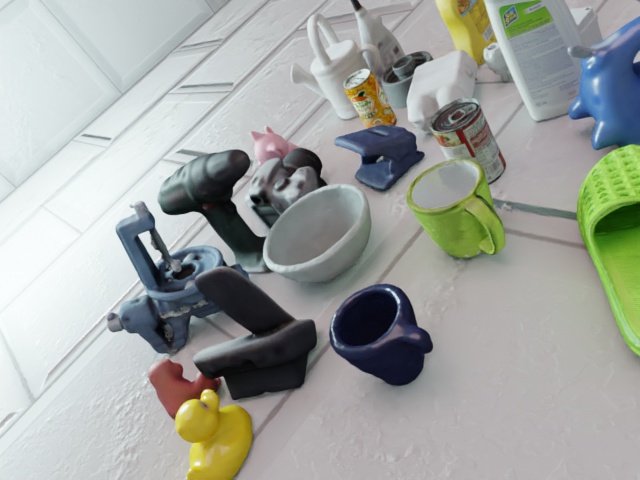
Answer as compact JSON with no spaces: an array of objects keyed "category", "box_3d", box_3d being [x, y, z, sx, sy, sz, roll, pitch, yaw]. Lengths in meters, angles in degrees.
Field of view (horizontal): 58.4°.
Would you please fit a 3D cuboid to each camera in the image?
[{"category":"camera","box_3d":[-0.043,-0.097,0.946,0.142,0.101,0.137,-2,47,42]}]

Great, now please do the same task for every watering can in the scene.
[{"category":"watering can","box_3d":[0.025,-0.332,1.085,0.172,0.195,0.101,-29,34,14]}]

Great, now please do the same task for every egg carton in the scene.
[{"category":"egg carton","box_3d":[0.199,-0.241,0.924,0.107,0.070,0.150,-14,40,32]}]

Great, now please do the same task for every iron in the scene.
[{"category":"iron","box_3d":[0.402,-0.207,0.624,0.258,0.142,0.118,-26,35,18]}]

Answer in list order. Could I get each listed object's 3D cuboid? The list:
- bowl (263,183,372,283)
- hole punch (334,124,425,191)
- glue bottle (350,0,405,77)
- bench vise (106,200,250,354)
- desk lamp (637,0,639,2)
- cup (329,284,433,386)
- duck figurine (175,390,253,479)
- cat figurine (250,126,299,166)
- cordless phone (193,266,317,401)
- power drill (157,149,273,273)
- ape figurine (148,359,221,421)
[{"category":"bowl","box_3d":[0.007,0.003,0.800,0.167,0.075,0.167,-25,35,19]},{"category":"hole punch","box_3d":[0.090,-0.145,0.889,0.101,0.091,0.108,-43,33,-9]},{"category":"glue bottle","box_3d":[0.104,-0.398,1.111,0.078,0.174,0.037,-50,35,-19]},{"category":"bench vise","box_3d":[-0.234,0.060,0.822,0.207,0.220,0.121,-43,33,-9]},{"category":"desk lamp","box_3d":[0.445,-0.324,0.661,0.117,0.214,0.203,9,55,48]},{"category":"cup","box_3d":[0.078,0.108,0.584,0.117,0.095,0.092,8,54,48]},{"category":"duck figurine","box_3d":[-0.130,0.221,0.650,0.077,0.086,0.104,-14,40,32]},{"category":"cat figurine","box_3d":[-0.084,-0.165,1.053,0.067,0.118,0.127,-28,34,14]},{"category":"cordless phone","box_3d":[-0.104,0.101,0.681,0.147,0.185,0.094,-22,36,23]},{"category":"power drill","box_3d":[-0.137,-0.043,0.868,0.228,0.209,0.076,-4,46,41]},{"category":"ape figurine","box_3d":[-0.182,0.186,0.735,0.077,0.092,0.076,-7,44,38]}]
